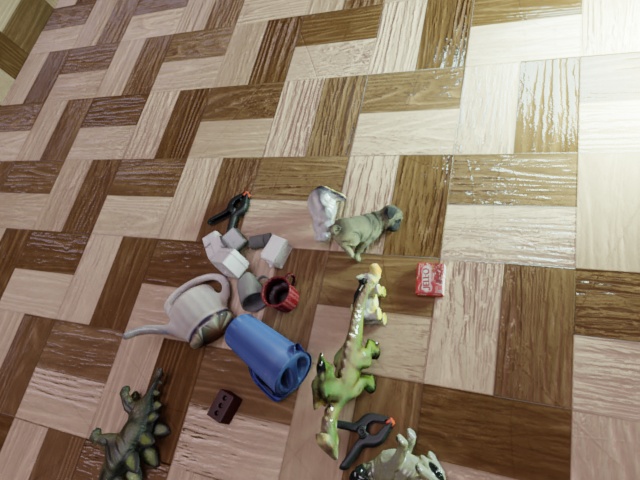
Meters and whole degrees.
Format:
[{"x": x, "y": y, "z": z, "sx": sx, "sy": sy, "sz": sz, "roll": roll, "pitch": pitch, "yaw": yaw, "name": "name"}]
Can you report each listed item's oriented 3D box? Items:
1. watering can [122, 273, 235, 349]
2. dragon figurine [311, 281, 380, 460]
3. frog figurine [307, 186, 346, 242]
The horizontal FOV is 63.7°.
[{"x": -0.405, "y": 0.241, "z": 1.553, "sx": 0.351, "sy": 0.101, "sz": 0.227, "roll": -38, "pitch": 53, "yaw": -18, "name": "watering can"}, {"x": 0.052, "y": 0.305, "z": 1.236, "sx": 0.122, "sy": 0.242, "sz": 0.412, "roll": 4, "pitch": 86, "yaw": 22, "name": "dragon figurine"}, {"x": 0.005, "y": -0.078, "z": 1.554, "sx": 0.160, "sy": 0.121, "sz": 0.138, "roll": -62, "pitch": 25, "yaw": -3, "name": "frog figurine"}]
